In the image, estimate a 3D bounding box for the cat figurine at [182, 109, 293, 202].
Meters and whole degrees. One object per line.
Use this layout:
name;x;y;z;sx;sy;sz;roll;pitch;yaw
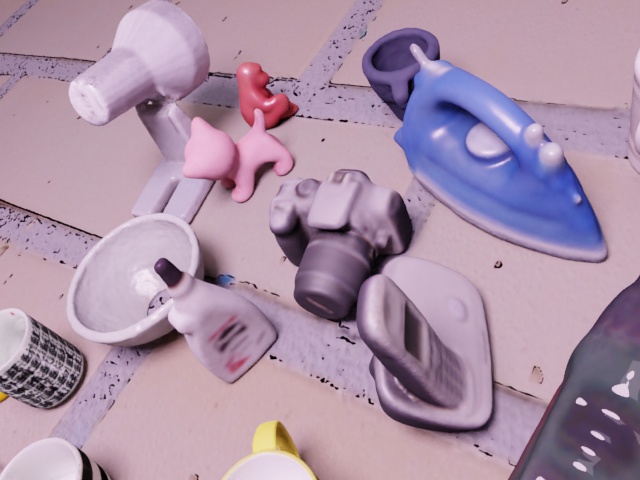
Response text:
cat figurine;-0.111;-0.111;0.713;0.128;0.118;0.067;-37;48;-5

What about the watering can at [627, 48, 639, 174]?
watering can;0.325;-0.149;0.490;0.100;0.195;0.173;10;60;30

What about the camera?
camera;0.005;0.002;0.584;0.142;0.101;0.137;5;58;28

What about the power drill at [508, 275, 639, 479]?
power drill;0.176;0.123;0.340;0.075;0.209;0.230;26;69;37

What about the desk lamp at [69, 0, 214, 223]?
desk lamp;-0.208;-0.162;0.733;0.117;0.214;0.203;5;57;28

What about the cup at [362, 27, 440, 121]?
cup;0.105;-0.180;0.682;0.091;0.095;0.117;-10;52;18

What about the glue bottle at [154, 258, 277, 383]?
glue bottle;-0.104;0.069;0.535;0.037;0.174;0.078;31;72;38

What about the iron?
iron;0.172;-0.093;0.554;0.119;0.142;0.257;-37;48;-6

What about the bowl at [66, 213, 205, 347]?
bowl;-0.196;0.055;0.654;0.167;0.075;0.167;-12;51;16

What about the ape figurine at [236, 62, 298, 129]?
ape figurine;-0.083;-0.204;0.789;0.076;0.092;0.077;-27;48;3

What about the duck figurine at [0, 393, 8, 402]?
duck figurine;-0.393;0.131;0.678;0.077;0.086;0.105;10;60;30

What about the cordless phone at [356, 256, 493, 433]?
cordless phone;0.076;0.059;0.451;0.094;0.186;0.147;-10;51;18
